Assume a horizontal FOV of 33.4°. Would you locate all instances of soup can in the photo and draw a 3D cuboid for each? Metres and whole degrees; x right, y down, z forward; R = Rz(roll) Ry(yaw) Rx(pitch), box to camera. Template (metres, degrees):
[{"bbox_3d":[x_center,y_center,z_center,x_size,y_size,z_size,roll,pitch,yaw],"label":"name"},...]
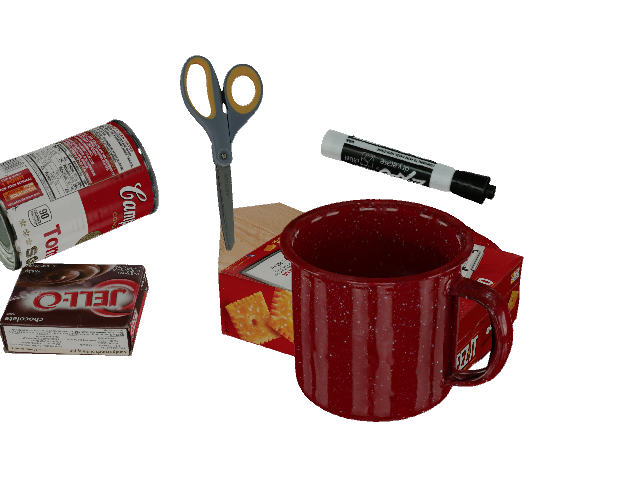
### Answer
[{"bbox_3d":[-0.166,-0.030,0.692,0.102,0.068,0.069,-26,12,-27],"label":"soup can"}]

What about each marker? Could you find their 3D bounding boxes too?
[{"bbox_3d":[0.059,-0.049,0.716,0.121,0.020,0.020,18,5,16],"label":"marker"}]

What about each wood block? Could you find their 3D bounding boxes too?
[{"bbox_3d":[-0.027,0.026,1.245,0.090,0.090,0.206,-8,20,-36],"label":"wood block"}]

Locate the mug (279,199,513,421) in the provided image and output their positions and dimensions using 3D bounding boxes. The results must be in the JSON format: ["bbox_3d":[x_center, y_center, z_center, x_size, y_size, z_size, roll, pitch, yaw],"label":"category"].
[{"bbox_3d":[0.038,0.037,0.520,0.117,0.081,0.093,12,28,26],"label":"mug"}]

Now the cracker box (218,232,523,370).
[{"bbox_3d":[0.044,0.049,0.927,0.214,0.072,0.163,14,29,29],"label":"cracker box"}]

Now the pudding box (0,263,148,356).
[{"bbox_3d":[-0.214,0.060,0.936,0.113,0.039,0.090,-1,33,1],"label":"pudding box"}]

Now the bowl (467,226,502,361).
[{"bbox_3d":[0.165,0.057,1.154,0.161,0.162,0.055,0,-6,-41],"label":"bowl"}]

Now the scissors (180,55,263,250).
[{"bbox_3d":[-0.086,-0.098,1.100,0.096,0.202,0.016,-18,-2,-23],"label":"scissors"}]
